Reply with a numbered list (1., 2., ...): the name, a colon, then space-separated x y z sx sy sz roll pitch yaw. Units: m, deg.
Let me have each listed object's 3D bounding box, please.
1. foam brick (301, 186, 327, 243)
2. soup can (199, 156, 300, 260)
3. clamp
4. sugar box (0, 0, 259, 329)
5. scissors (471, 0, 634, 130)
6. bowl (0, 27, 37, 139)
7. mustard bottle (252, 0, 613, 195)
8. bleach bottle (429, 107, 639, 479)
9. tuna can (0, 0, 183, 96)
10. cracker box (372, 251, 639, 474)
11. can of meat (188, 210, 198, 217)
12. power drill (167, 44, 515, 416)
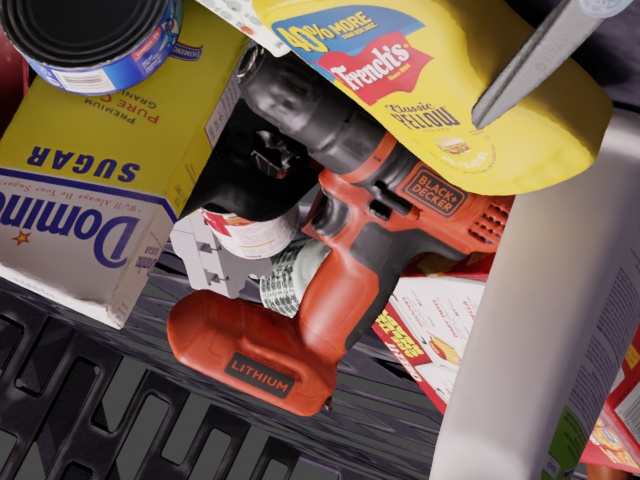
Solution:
1. foam brick: 0.027 -0.024 0.682 0.053 0.051 0.078 26 166 -5
2. soup can: -0.053 -0.032 0.751 0.068 0.068 0.102 21 165 15
3. clamp: -0.061 -0.043 0.631 0.171 0.120 0.039 18 155 -41
4. sugar box: -0.106 -0.053 0.547 0.093 0.176 0.048 22 164 9
5. scissors: 0.082 -0.096 0.332 0.096 0.016 0.202 38 149 -19
6. bowl: -0.182 -0.104 0.629 0.055 0.162 0.162 -9 -170 -38
7. mustard bottle: 0.030 -0.089 0.437 0.191 0.058 0.096 35 161 -33
8. bleach bottle: 0.096 0.068 0.491 0.068 0.250 0.102 15 162 34
9. tuna can: -0.111 -0.115 0.523 0.086 0.086 0.033 22 166 14
10. cracker box: 0.123 0.062 0.706 0.164 0.072 0.214 51 159 -15
11. can of meat: -0.137 -0.066 0.799 0.102 0.057 0.083 11 158 44
12. power drill: -0.004 0.001 0.584 0.184 0.188 0.057 29 -155 -24
